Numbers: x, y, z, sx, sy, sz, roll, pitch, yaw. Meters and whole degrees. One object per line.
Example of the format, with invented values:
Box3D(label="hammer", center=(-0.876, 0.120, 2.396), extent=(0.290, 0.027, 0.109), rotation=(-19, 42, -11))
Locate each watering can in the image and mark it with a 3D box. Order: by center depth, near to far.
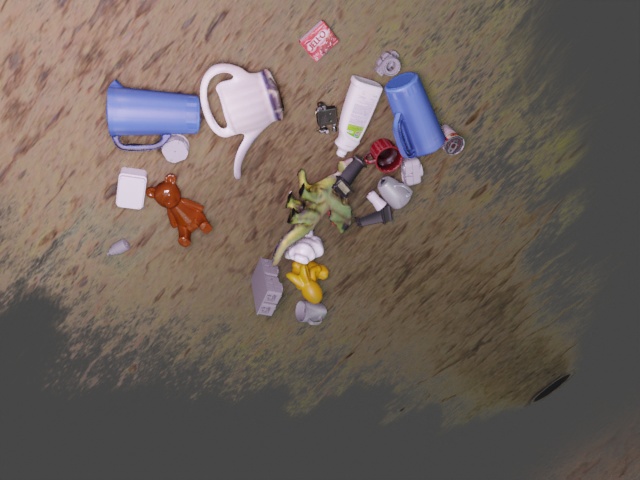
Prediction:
Box3D(label="watering can", center=(-0.209, -0.351, 1.488), extent=(0.224, 0.106, 0.340), rotation=(-19, 126, -4))

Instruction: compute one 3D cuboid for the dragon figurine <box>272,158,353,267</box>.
Box3D(label="dragon figurine", center=(0.005, -0.085, 1.679), extent=(0.241, 0.123, 0.409), rotation=(18, 95, -27))

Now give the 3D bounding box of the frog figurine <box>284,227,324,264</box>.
Box3D(label="frog figurine", center=(-0.052, 0.042, 1.760), extent=(0.137, 0.163, 0.120), rotation=(-3, 126, -13))
